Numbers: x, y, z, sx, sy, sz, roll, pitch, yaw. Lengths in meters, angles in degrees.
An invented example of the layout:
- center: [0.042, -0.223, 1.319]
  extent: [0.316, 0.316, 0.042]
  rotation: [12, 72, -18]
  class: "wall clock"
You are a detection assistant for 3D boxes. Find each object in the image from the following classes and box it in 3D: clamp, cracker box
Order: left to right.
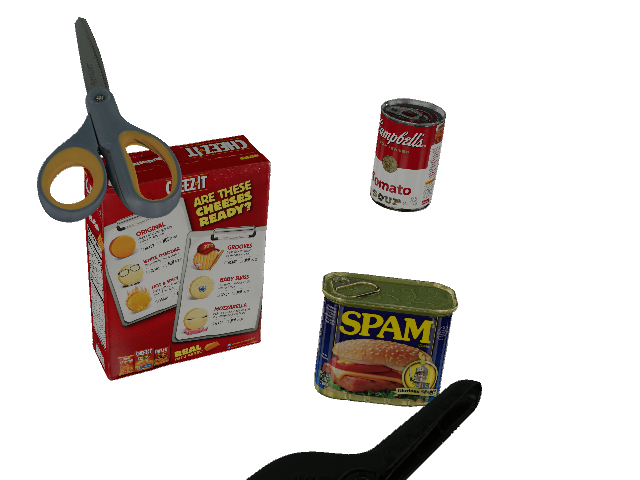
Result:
- center: [-0.138, 0.016, 1.026]
  extent: [0.164, 0.214, 0.072]
  rotation: [-12, 35, -25]
  class: "cracker box"
- center: [0.028, 0.149, 0.632]
  extent: [0.210, 0.036, 0.164]
  rotation: [-7, 30, -2]
  class: "clamp"

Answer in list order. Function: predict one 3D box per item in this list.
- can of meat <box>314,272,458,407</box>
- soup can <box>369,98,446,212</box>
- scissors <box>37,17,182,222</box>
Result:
- center: [0.047, 0.076, 0.813]
  extent: [0.102, 0.084, 0.057]
  rotation: [7, 19, -1]
  class: "can of meat"
- center: [0.090, -0.090, 1.121]
  extent: [0.068, 0.102, 0.068]
  rotation: [5, 29, -3]
  class: "soup can"
- center: [-0.158, -0.078, 0.694]
  extent: [0.096, 0.016, 0.202]
  rotation: [-23, 53, -22]
  class: "scissors"
